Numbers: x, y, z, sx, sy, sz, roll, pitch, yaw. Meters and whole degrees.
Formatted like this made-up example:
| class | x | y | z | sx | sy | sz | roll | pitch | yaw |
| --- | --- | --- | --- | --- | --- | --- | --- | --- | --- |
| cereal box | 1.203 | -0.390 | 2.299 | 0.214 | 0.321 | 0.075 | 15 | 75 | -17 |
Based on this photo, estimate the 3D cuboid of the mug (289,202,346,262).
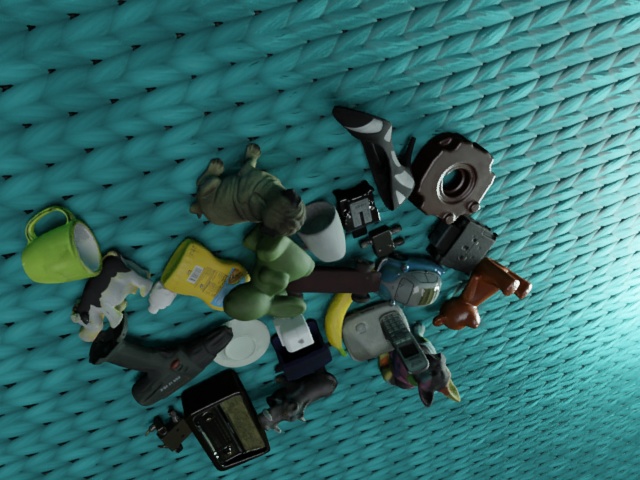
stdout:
| class | x | y | z | sx | sy | sz | roll | pitch | yaw |
| --- | --- | --- | --- | --- | --- | --- | --- | --- | --- |
| mug | -0.002 | -0.003 | 1.006 | 0.110 | 0.081 | 0.107 | -21 | 134 | 12 |

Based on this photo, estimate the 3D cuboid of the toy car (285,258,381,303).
| class | x | y | z | sx | sy | sz | roll | pitch | yaw |
| --- | --- | --- | --- | --- | --- | --- | --- | --- | --- |
| toy car | 0.020 | 0.078 | 1.065 | 0.202 | 0.053 | 0.089 | 0 | 107 | -10 |

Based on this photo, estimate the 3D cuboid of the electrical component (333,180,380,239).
| class | x | y | z | sx | sy | sz | roll | pitch | yaw |
| --- | --- | --- | --- | --- | --- | --- | --- | --- | --- |
| electrical component | 0.071 | -0.047 | 1.024 | 0.075 | 0.048 | 0.119 | -17 | 123 | -10 |

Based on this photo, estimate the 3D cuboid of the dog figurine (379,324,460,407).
| class | x | y | z | sx | sy | sz | roll | pitch | yaw |
| --- | --- | --- | --- | --- | --- | --- | --- | --- | --- |
| dog figurine | 0.219 | 0.299 | 1.192 | 0.108 | 0.219 | 0.191 | -1 | 119 | -17 |

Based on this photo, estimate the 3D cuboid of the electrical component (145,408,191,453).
| class | x | y | z | sx | sy | sz | roll | pitch | yaw |
| --- | --- | --- | --- | --- | --- | --- | --- | --- | --- |
| electrical component | -0.324 | 0.412 | 1.157 | 0.078 | 0.045 | 0.102 | -49 | 133 | -23 |

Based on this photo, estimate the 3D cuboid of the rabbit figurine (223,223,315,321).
| class | x | y | z | sx | sy | sz | roll | pitch | yaw |
| --- | --- | --- | --- | --- | --- | --- | --- | --- | --- |
| rabbit figurine | -0.100 | 0.075 | 0.969 | 0.170 | 0.121 | 0.159 | -52 | 128 | -7 |

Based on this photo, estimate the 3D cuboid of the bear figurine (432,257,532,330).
| class | x | y | z | sx | sy | sz | roll | pitch | yaw |
| --- | --- | --- | --- | --- | --- | --- | --- | --- | --- |
| bear figurine | 0.355 | 0.140 | 1.204 | 0.120 | 0.132 | 0.195 | 18 | 106 | -48 |

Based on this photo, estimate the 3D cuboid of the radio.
| class | x | y | z | sx | sy | sz | roll | pitch | yaw |
| --- | --- | --- | --- | --- | --- | --- | --- | --- | --- |
| radio | -0.204 | 0.399 | 1.173 | 0.131 | 0.073 | 0.229 | -22 | 125 | -8 |

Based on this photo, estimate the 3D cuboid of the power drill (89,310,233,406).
| class | x | y | z | sx | sy | sz | roll | pitch | yaw |
| --- | --- | --- | --- | --- | --- | --- | --- | --- | --- |
| power drill | -0.308 | 0.207 | 1.019 | 0.232 | 0.086 | 0.207 | -44 | 133 | 11 |

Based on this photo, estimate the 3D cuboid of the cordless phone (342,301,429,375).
| class | x | y | z | sx | sy | sz | roll | pitch | yaw |
| --- | --- | --- | --- | --- | --- | --- | --- | --- | --- |
| cordless phone | 0.135 | 0.227 | 1.134 | 0.147 | 0.184 | 0.088 | -19 | 130 | -10 |

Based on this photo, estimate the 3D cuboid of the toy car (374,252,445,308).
| class | x | y | z | sx | sy | sz | roll | pitch | yaw |
| --- | --- | --- | --- | --- | --- | --- | --- | --- | --- |
| toy car | 0.196 | 0.095 | 1.128 | 0.161 | 0.103 | 0.109 | 5 | 119 | -22 |

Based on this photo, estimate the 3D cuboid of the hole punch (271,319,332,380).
| class | x | y | z | sx | sy | sz | roll | pitch | yaw |
| --- | --- | --- | --- | --- | --- | --- | --- | --- | --- |
| hole punch | -0.032 | 0.249 | 1.143 | 0.142 | 0.092 | 0.115 | -26 | 130 | -10 |

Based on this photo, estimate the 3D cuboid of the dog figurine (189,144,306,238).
| class | x | y | z | sx | sy | sz | roll | pitch | yaw |
| --- | --- | --- | --- | --- | --- | --- | --- | --- | --- |
| dog figurine | -0.120 | -0.050 | 0.858 | 0.172 | 0.191 | 0.121 | -38 | 126 | 6 |

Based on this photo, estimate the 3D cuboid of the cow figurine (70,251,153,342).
| class | x | y | z | sx | sy | sz | roll | pitch | yaw |
| --- | --- | --- | --- | --- | --- | --- | --- | --- | --- |
| cow figurine | -0.376 | 0.099 | 0.924 | 0.167 | 0.068 | 0.098 | -45 | 120 | 5 |

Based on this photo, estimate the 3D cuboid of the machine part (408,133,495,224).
| class | x | y | z | sx | sy | sz | roll | pitch | yaw |
| --- | --- | --- | --- | --- | --- | --- | --- | --- | --- |
| machine part | 0.256 | -0.119 | 1.048 | 0.179 | 0.056 | 0.179 | -10 | 122 | -16 |

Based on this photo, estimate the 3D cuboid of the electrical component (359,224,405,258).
| class | x | y | z | sx | sy | sz | roll | pitch | yaw |
| --- | --- | --- | --- | --- | --- | --- | --- | --- | --- |
| electrical component | 0.127 | 0.005 | 1.093 | 0.094 | 0.021 | 0.063 | -24 | 127 | -8 |

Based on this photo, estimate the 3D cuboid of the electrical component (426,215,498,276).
| class | x | y | z | sx | sy | sz | roll | pitch | yaw |
| --- | --- | --- | --- | --- | --- | --- | --- | --- | --- |
| electrical component | 0.295 | 0.004 | 1.138 | 0.134 | 0.058 | 0.115 | 21 | 109 | -31 |

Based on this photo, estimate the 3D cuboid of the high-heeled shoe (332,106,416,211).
| class | x | y | z | sx | sy | sz | roll | pitch | yaw |
| --- | --- | --- | --- | --- | --- | --- | --- | --- | --- |
| high-heeled shoe | 0.087 | -0.138 | 0.939 | 0.248 | 0.086 | 0.145 | 12 | 103 | -42 |

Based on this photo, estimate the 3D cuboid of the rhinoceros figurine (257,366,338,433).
| class | x | y | z | sx | sy | sz | roll | pitch | yaw |
| --- | --- | --- | --- | --- | --- | --- | --- | --- | --- |
| rhinoceros figurine | -0.050 | 0.348 | 1.182 | 0.190 | 0.112 | 0.073 | -28 | 129 | -13 |
